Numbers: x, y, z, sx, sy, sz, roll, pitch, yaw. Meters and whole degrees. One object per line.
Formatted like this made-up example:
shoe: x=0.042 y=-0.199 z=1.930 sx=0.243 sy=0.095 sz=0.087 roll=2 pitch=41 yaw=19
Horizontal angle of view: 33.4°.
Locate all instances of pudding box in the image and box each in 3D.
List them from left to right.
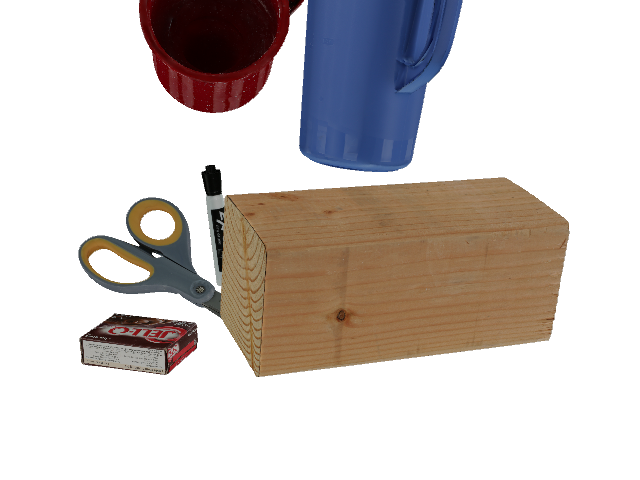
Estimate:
pudding box: x=-0.213 y=0.121 z=1.261 sx=0.114 sy=0.039 sz=0.090 roll=3 pitch=15 yaw=16

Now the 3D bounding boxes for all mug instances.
mug: x=-0.060 y=-0.140 z=0.699 sx=0.117 sy=0.093 sz=0.081 roll=-34 pitch=-6 yaw=-12

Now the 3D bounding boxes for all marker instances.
marker: x=-0.101 y=-0.015 z=1.050 sx=0.020 sy=0.121 sz=0.020 roll=-6 pitch=16 yaw=1

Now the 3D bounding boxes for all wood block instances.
wood block: x=0.047 y=0.019 z=0.701 sx=0.205 sy=0.091 sz=0.090 roll=-5 pitch=25 yaw=-20

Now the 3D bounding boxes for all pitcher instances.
pitcher: x=0.052 y=-0.187 z=0.970 sx=0.145 sy=0.243 sz=0.149 roll=8 pitch=14 yaw=6

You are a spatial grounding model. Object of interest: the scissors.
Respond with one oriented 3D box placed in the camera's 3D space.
scissors: x=-0.089 y=0.022 z=0.816 sx=0.202 sy=0.096 sz=0.016 roll=16 pitch=-31 yaw=17
